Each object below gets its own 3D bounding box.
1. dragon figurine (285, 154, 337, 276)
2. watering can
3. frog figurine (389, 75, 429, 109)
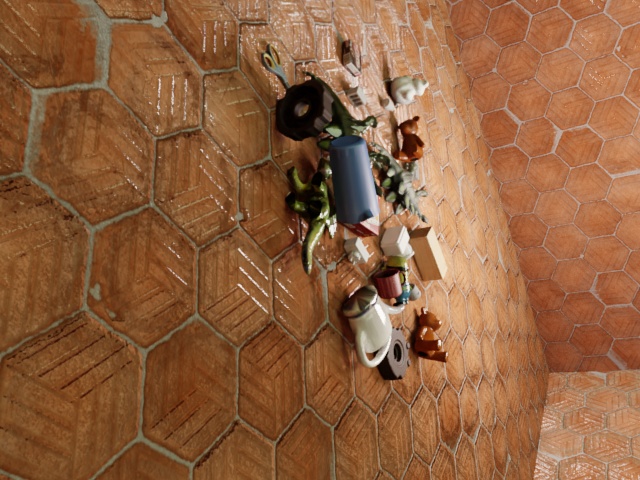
[{"bbox_3d":[0.005,-0.075,1.497,0.122,0.417,0.240,-8,-21,25],"label":"dragon figurine"},{"bbox_3d":[0.176,0.240,1.634,0.103,0.221,0.354,-13,21,33],"label":"watering can"},{"bbox_3d":[0.386,-0.658,2.235,0.158,0.140,0.121,-13,-41,33],"label":"frog figurine"}]
